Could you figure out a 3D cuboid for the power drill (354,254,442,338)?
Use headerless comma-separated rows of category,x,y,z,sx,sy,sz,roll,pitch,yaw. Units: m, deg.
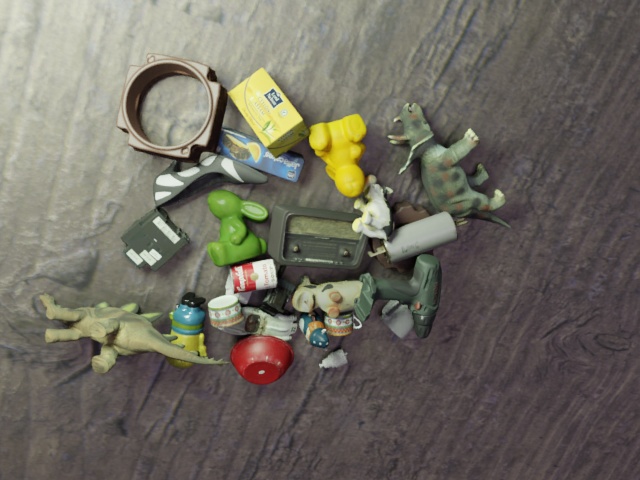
power drill,0.189,0.145,1.261,0.207,0.086,0.231,2,118,-14

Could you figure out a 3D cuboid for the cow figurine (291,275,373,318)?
cow figurine,0.023,0.135,1.314,0.195,0.127,0.085,-5,108,-22

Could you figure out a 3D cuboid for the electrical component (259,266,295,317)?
electrical component,-0.097,0.120,1.295,0.048,0.075,0.119,32,60,-15

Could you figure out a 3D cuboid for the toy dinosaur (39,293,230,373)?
toy dinosaur,-0.433,0.205,1.192,0.472,0.198,0.105,21,105,19

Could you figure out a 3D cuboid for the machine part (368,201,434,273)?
machine part,0.205,-0.006,1.323,0.179,0.056,0.179,-2,106,-7

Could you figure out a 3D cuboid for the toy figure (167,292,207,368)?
toy figure,-0.323,0.220,1.291,0.089,0.082,0.180,-5,113,-40

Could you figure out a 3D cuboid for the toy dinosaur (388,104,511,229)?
toy dinosaur,0.310,-0.136,1.274,0.192,0.131,0.404,-27,113,13

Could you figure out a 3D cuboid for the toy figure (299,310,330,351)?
toy figure,-0.014,0.219,1.303,0.058,0.155,0.064,-32,110,-1

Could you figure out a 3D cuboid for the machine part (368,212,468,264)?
machine part,0.229,-0.005,1.256,0.243,0.079,0.079,-19,108,-2

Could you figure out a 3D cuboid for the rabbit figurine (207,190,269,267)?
rabbit figurine,-0.193,-0.037,1.224,0.159,0.121,0.170,-17,93,-7

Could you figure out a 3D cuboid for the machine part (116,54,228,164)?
machine part,-0.305,-0.270,1.113,0.202,0.087,0.201,13,90,1

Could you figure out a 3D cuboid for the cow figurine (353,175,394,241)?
cow figurine,0.134,-0.077,1.242,0.098,0.167,0.068,24,139,-17

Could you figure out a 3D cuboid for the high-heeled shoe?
high-heeled shoe,-0.247,-0.114,1.184,0.249,0.086,0.145,17,87,11

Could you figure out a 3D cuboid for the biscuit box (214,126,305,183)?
biscuit box,-0.136,-0.193,1.210,0.203,0.063,0.059,18,105,-13

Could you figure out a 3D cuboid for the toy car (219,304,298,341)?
toy car,-0.154,0.202,1.328,0.202,0.056,0.073,12,104,-12

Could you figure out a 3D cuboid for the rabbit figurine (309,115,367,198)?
rabbit figurine,0.049,-0.173,1.196,0.122,0.162,0.173,-18,87,-5

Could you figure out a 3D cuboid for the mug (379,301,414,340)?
mug,0.209,0.181,1.367,0.107,0.081,0.109,-46,120,-2

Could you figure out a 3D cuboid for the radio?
radio,-0.003,-0.004,1.253,0.229,0.073,0.131,6,105,-26

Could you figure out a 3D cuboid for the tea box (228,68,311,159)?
tea box,-0.108,-0.269,1.142,0.098,0.068,0.170,-38,67,3

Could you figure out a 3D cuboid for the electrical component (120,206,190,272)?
electrical component,-0.386,0.002,1.233,0.134,0.058,0.114,-38,106,3
